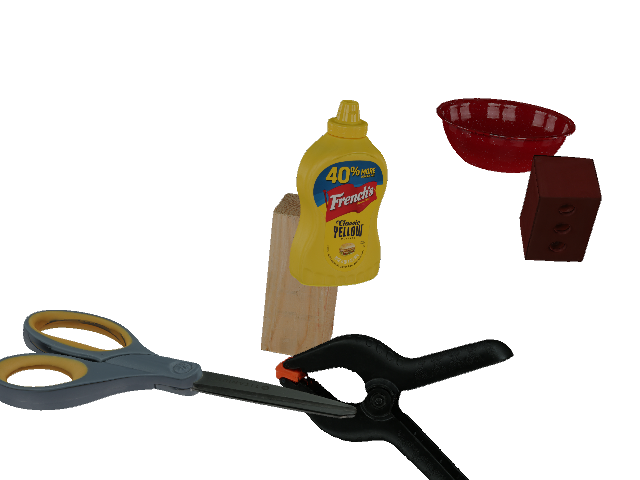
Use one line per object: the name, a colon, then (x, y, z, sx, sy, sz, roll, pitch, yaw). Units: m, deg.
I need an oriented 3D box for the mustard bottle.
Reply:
mustard bottle: (0.022, -0.050, 1.104, 0.096, 0.192, 0.058, -4, 21, -23)

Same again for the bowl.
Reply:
bowl: (0.213, -0.120, 1.248, 0.162, 0.055, 0.162, 4, 23, -2)

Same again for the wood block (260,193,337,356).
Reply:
wood block: (-0.023, 0.049, 1.486, 0.090, 0.206, 0.090, 10, 22, 8)

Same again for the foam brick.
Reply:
foam brick: (0.204, -0.027, 0.913, 0.053, 0.051, 0.078, 2, -44, 1)

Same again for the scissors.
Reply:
scissors: (-0.091, 0.079, 0.565, 0.202, 0.016, 0.096, 17, 29, 28)

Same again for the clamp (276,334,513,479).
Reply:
clamp: (0.051, 0.125, 0.779, 0.172, 0.120, 0.039, 5, -2, 18)
